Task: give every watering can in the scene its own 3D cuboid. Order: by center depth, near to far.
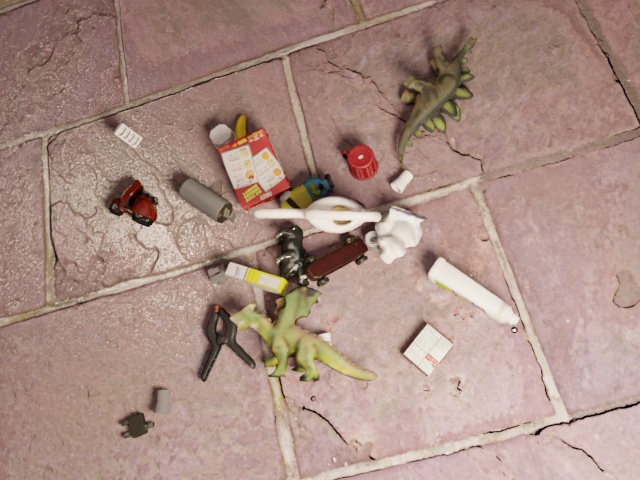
[{"bbox_3d":[0.004,-0.074,1.467,0.347,0.104,0.224,3,2,12],"label":"watering can"}]

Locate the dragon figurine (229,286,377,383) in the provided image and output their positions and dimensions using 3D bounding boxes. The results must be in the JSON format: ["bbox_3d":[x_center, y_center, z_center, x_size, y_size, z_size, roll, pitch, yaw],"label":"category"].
[{"bbox_3d":[-0.047,0.247,1.396,0.410,0.244,0.121,1,-7,11],"label":"dragon figurine"}]

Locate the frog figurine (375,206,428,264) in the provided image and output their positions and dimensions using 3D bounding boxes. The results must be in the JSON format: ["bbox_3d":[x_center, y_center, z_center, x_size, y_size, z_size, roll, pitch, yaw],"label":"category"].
[{"bbox_3d":[0.217,-0.008,1.458,0.136,0.159,0.123,20,0,-27],"label":"frog figurine"}]
